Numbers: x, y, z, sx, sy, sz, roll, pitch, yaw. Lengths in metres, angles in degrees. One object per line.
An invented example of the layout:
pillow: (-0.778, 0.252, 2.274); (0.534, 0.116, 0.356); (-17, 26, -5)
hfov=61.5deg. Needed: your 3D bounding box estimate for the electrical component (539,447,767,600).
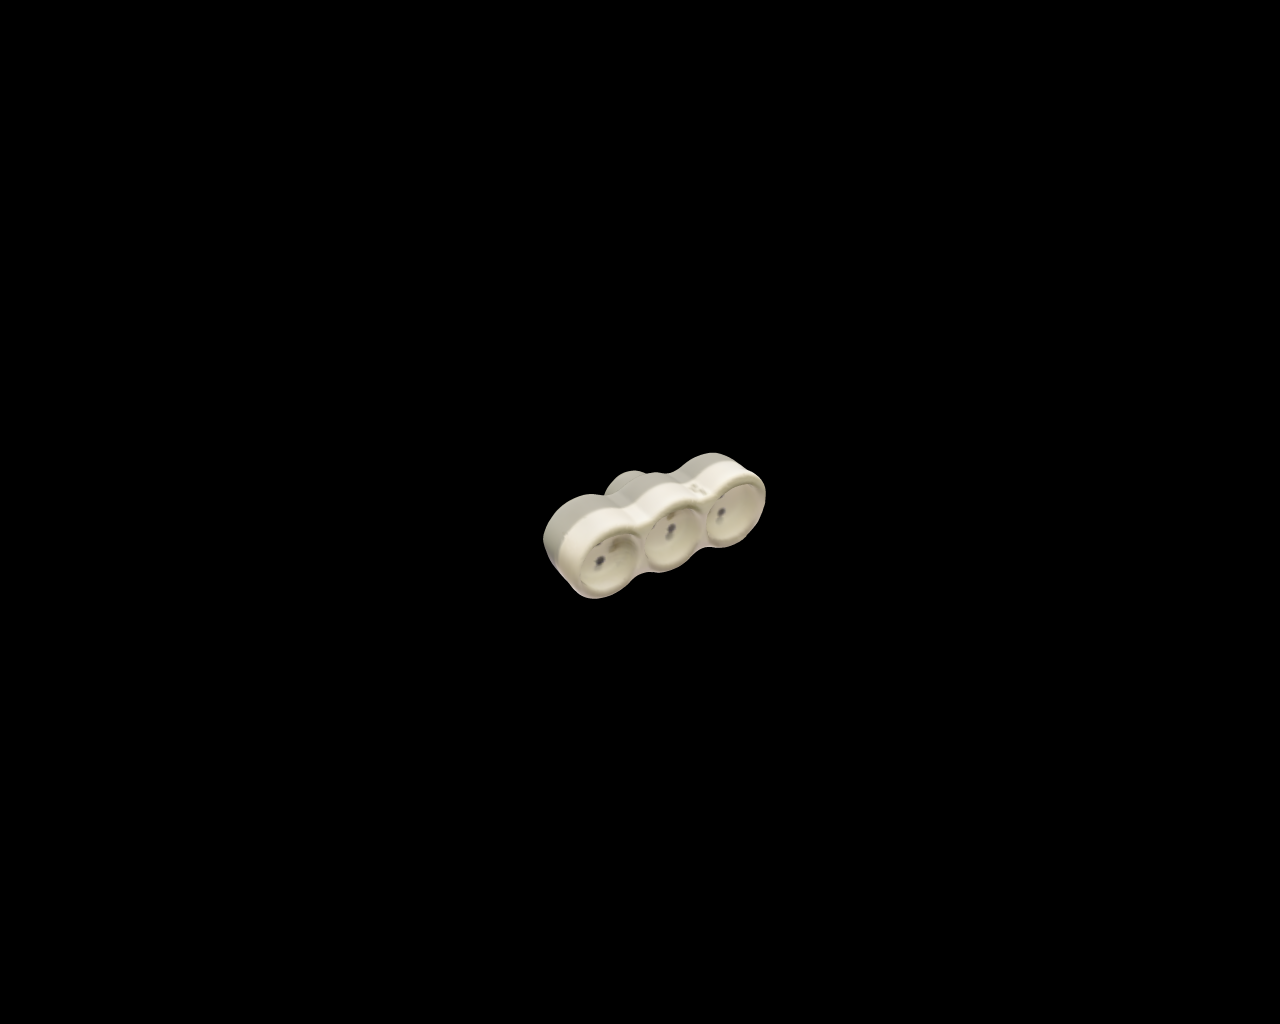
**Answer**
electrical component: (0.001, -0.003, 0.650); (0.138, 0.052, 0.074); (-21, 41, -26)
